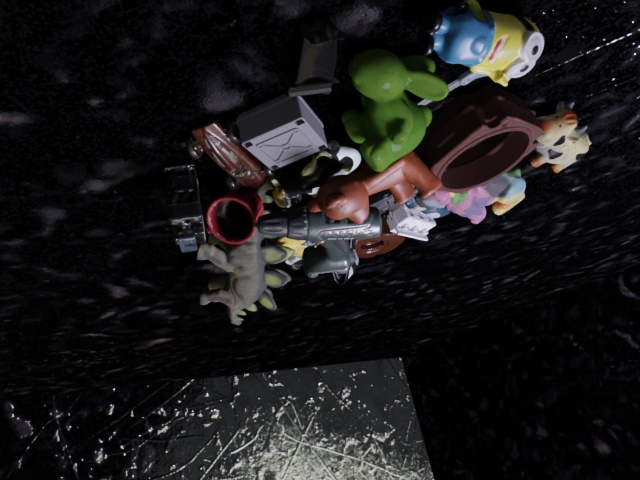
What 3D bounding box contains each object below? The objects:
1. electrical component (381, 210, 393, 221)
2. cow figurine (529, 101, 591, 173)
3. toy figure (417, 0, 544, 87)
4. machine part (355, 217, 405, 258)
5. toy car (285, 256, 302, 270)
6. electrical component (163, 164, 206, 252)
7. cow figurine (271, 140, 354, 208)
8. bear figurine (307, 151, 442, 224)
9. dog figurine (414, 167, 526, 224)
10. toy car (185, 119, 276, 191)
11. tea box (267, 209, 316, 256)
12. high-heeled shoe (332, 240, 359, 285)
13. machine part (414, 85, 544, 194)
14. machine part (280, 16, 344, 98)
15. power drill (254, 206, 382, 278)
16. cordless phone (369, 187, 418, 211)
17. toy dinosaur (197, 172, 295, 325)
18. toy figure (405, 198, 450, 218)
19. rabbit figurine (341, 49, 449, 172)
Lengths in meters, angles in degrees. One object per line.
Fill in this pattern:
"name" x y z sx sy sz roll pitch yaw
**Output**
"electrical component" 0.118 -0.063 1.237 0.102 0.045 0.078 4 151 -36
"cow figurine" 0.469 -0.198 1.049 0.195 0.085 0.127 5 151 -44
"toy figure" 0.219 -0.274 0.726 0.180 0.089 0.082 4 158 -17
"machine part" 0.130 -0.004 1.378 0.179 0.056 0.179 -12 160 -4
"toy car" -0.009 0.041 1.393 0.073 0.056 0.201 -27 162 35
"electrical component" -0.236 -0.050 0.944 0.058 0.134 0.114 -8 157 -9
"cow figurine" -0.029 -0.105 0.947 0.167 0.068 0.098 -36 177 26
"bear figurine" 0.087 -0.080 0.908 0.196 0.132 0.120 -43 -167 -24
"dog figurine" 0.310 -0.115 1.140 0.191 0.108 0.219 -29 151 36
"toy car" -0.145 -0.135 0.900 0.089 0.053 0.202 -15 160 13
"tea box" -0.044 -0.012 1.240 0.169 0.068 0.098 8 151 -41
"high-heeled shoe" 0.030 -0.005 1.156 0.086 0.145 0.248 9 159 27
"machine part" 0.280 -0.171 0.969 0.201 0.087 0.201 2 147 -44
"machine part" -0.009 -0.241 0.733 0.084 0.039 0.138 -2 158 -12
"power drill" -0.002 -0.003 1.032 0.232 0.086 0.207 -7 148 -3
"cordless phone" 0.160 -0.104 1.104 0.147 0.089 0.184 -26 157 24
"toy dinosaur" -0.157 0.038 1.159 0.199 0.105 0.470 12 132 2
"toy figure" 0.242 -0.086 1.235 0.154 0.058 0.064 8 145 -40
"rabbit figurine" 0.106 -0.206 0.790 0.159 0.121 0.170 -20 143 7
